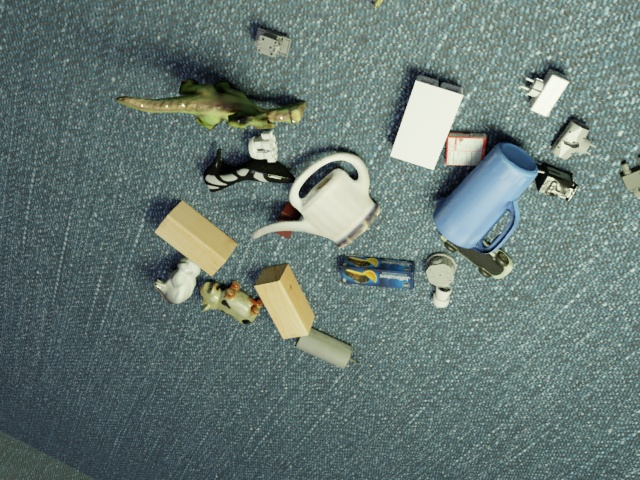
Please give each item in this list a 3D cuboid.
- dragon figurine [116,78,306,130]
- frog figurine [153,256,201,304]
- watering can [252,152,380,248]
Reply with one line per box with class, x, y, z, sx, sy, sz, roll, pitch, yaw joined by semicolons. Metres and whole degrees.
dragon figurine;-0.214;-0.292;1.153;0.245;0.413;0.120;25;119;48
frog figurine;-0.414;0.119;1.579;0.160;0.135;0.124;-29;73;-2
watering can;0.004;-0.067;1.325;0.223;0.106;0.344;43;108;-12
